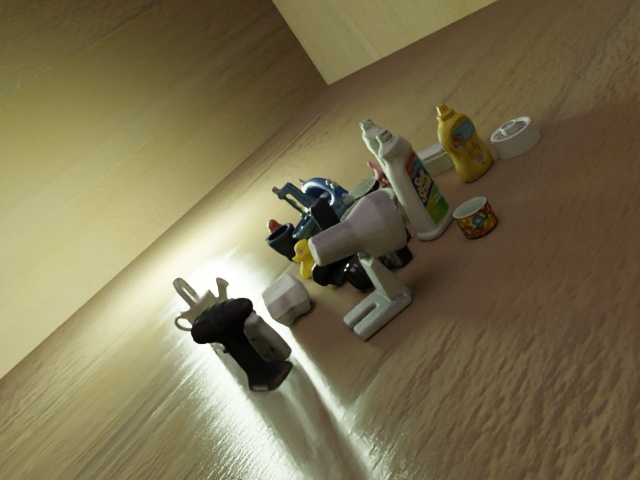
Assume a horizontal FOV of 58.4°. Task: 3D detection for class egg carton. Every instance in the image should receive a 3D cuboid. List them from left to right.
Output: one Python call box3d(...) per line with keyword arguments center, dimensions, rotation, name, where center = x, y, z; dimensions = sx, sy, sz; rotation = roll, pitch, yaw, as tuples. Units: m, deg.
box3d(center=(-0.079, 0.140, 1.357), dimensions=(0.107, 0.069, 0.150), rotation=(-38, 20, -5), name="egg carton")

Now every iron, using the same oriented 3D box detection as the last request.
box3d(center=(0.027, -0.133, 1.690), dimensions=(0.119, 0.142, 0.257), rotation=(-45, 21, -21), name="iron")

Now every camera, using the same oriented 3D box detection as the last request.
box3d(center=(0.102, 0.034, 1.246), dimensions=(0.137, 0.101, 0.142), rotation=(-44, 21, -21), name="camera")

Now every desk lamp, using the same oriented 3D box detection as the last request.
box3d(center=(0.089, 0.041, 1.082), dimensions=(0.203, 0.214, 0.117), rotation=(-40, 20, -9), name="desk lamp")

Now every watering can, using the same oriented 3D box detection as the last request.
box3d(center=(-0.312, 0.166, 1.504), dimensions=(0.173, 0.194, 0.100), rotation=(-43, 21, -18), name="watering can")

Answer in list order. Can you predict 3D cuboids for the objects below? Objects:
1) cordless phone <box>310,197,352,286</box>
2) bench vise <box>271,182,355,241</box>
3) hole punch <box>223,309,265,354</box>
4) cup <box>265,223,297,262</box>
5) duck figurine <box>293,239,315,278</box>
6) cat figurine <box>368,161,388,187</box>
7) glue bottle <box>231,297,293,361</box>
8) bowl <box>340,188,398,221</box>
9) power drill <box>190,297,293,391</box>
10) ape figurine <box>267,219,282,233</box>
box3d(center=(0.012, 0.005, 1.337), dimensions=(0.148, 0.185, 0.094), rotation=(-46, 22, -25), name="cordless phone")
box3d(center=(-0.016, -0.087, 1.539), dimensions=(0.207, 0.220, 0.121), rotation=(-35, 20, 6), name="bench vise")
box3d(center=(-0.204, 0.207, 1.384), dimensions=(0.100, 0.091, 0.109), rotation=(-19, 26, 41), name="hole punch")
box3d(center=(-0.100, 0.016, 1.637), dimensions=(0.117, 0.095, 0.092), rotation=(-15, 29, 47), name="cup")
box3d(center=(-0.027, 0.035, 1.482), dimensions=(0.105, 0.086, 0.077), rotation=(-46, 22, -24), name="duck figurine")
box3d(center=(0.196, -0.226, 1.653), dimensions=(0.127, 0.118, 0.067), rotation=(-20, 26, 39), name="cat figurine")
box3d(center=(-0.133, 0.184, 1.192), dimensions=(0.078, 0.173, 0.037), rotation=(-17, 27, 43), name="glue bottle")
box3d(center=(0.132, -0.053, 1.431), dimensions=(0.167, 0.075, 0.167), rotation=(-32, 20, 13), name="bowl")
box3d(center=(-0.153, 0.202, 1.132), dimensions=(0.228, 0.209, 0.076), rotation=(-16, 28, 45), name="power drill")
box3d(center=(-0.133, -0.024, 1.786), dimensions=(0.077, 0.092, 0.076), rotation=(-22, 24, 35), name="ape figurine")
